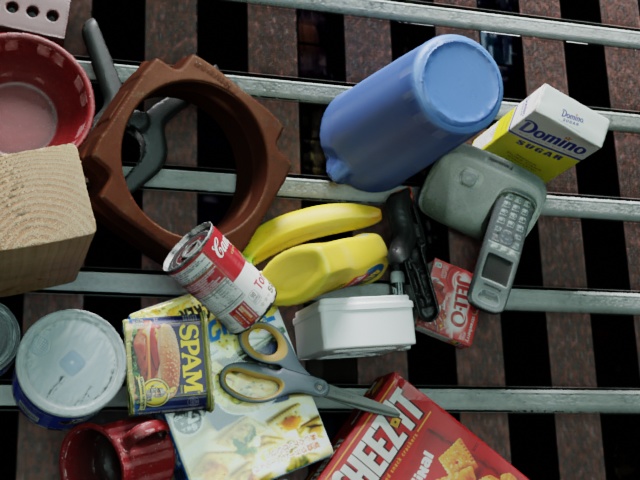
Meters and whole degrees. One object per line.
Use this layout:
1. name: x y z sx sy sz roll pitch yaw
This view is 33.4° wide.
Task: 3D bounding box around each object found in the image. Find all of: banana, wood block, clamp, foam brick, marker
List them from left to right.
1. foam brick: -0.323 -0.245 1.196 0.078 0.051 0.053 9 72 -15
2. wood block: -0.285 -0.014 1.059 0.090 0.206 0.091 -12 79 -20
3. clamp: -0.220 -0.141 1.205 0.164 0.036 0.210 25 72 -17
4. banana: -0.022 -0.006 1.221 0.197 0.037 0.070 -24 44 -30
5. marker: 0.093 0.069 1.258 0.020 0.020 0.121 1 75 -17
6. clamp: 0.106 0.011 1.239 0.039 0.120 0.171 -12 36 14

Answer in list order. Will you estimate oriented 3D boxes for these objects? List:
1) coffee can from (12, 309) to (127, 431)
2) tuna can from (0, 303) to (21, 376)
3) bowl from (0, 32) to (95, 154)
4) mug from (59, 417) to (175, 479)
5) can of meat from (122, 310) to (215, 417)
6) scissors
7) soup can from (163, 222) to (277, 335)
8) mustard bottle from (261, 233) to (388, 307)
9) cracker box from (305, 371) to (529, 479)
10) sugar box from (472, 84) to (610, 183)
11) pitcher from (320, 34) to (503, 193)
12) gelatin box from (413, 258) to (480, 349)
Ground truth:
1. coffee can: -0.253 0.133 1.064 0.102 0.140 0.103 5 74 -16
2. tuna can: -0.352 0.103 1.099 0.086 0.034 0.086 6 72 -17
3. bowl: -0.329 -0.141 1.163 0.162 0.055 0.162 5 74 -16
4. mug: -0.193 0.216 1.067 0.081 0.117 0.093 -3 51 -55
5. can of meat: -0.153 0.125 1.072 0.083 0.057 0.102 -3 76 -12
6. scissors: -0.009 0.138 1.136 0.201 0.016 0.096 5 72 -18
7. soup can: -0.102 0.040 1.092 0.102 0.069 0.068 46 66 -20
8. mustard bottle: 0.023 0.028 1.191 0.191 0.096 0.058 -12 75 -56
9. cracker box: 0.111 0.275 1.177 0.213 0.072 0.164 39 67 -3
10. sugar box: 0.256 -0.115 1.275 0.093 0.176 0.048 28 69 -9
11. pitcher: 0.108 -0.149 1.202 0.144 0.243 0.149 6 79 -20
12. gelatin box: 0.153 0.075 1.269 0.073 0.030 0.089 23 70 -11
